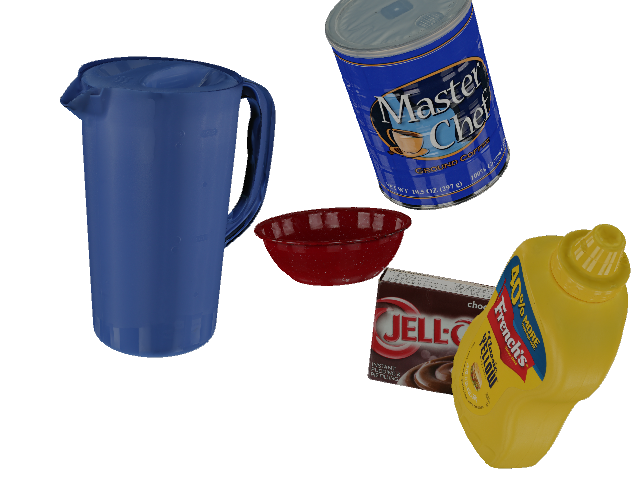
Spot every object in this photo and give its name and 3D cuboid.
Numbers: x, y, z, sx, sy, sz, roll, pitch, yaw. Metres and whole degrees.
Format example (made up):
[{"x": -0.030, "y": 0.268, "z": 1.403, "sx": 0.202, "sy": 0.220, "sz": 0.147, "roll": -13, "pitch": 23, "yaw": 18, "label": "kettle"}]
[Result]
[{"x": 0.014, "y": 0.008, "z": 1.093, "sx": 0.162, "sy": 0.055, "sz": 0.162, "roll": -4, "pitch": 13, "yaw": 1, "label": "bowl"}, {"x": 0.072, "y": -0.108, "z": 0.766, "sx": 0.103, "sy": 0.140, "sz": 0.103, "roll": -14, "pitch": 39, "yaw": 11, "label": "coffee can"}, {"x": 0.099, "y": 0.077, "z": 0.872, "sx": 0.113, "sy": 0.090, "sz": 0.039, "roll": 9, "pitch": 22, "yaw": 10, "label": "pudding box"}, {"x": -0.128, "y": -0.030, "z": 0.910, "sx": 0.149, "sy": 0.243, "sz": 0.145, "roll": 8, "pitch": 21, "yaw": 9, "label": "pitcher"}, {"x": 0.132, "y": 0.053, "z": 0.626, "sx": 0.058, "sy": 0.096, "sz": 0.192, "roll": 2, "pitch": -36, "yaw": -13, "label": "mustard bottle"}]
